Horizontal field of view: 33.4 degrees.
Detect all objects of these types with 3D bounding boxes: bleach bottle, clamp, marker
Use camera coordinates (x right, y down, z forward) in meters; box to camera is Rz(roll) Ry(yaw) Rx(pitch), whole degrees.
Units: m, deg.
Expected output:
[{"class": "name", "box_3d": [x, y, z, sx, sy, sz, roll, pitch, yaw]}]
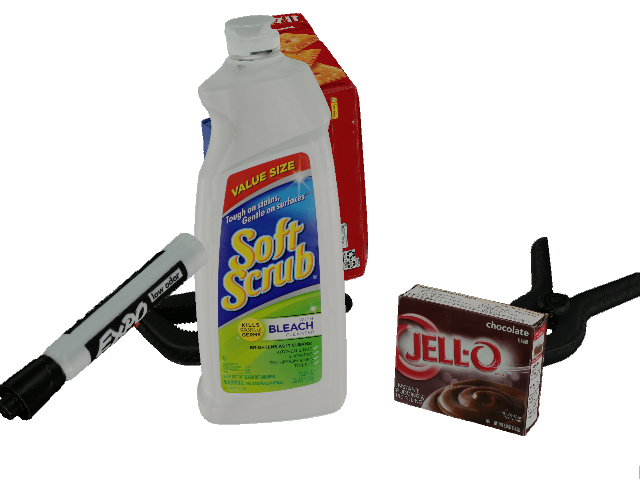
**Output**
[{"class": "bleach bottle", "box_3d": [-0.039, -0.010, 0.658, 0.102, 0.251, 0.068, -5, 23, 1]}, {"class": "clamp", "box_3d": [0.223, 0.061, 1.042, 0.171, 0.039, 0.120, -36, 43, -29]}, {"class": "marker", "box_3d": [-0.095, 0.037, 0.470, 0.020, 0.020, 0.121, 0, 33, 43]}, {"class": "clamp", "box_3d": [-0.086, 0.095, 1.012, 0.210, 0.036, 0.164, 6, 36, 11]}]

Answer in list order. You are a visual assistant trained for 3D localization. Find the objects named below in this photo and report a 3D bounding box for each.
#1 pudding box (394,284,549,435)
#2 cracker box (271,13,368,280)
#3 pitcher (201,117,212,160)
[{"class": "pudding box", "box_3d": [0.113, 0.089, 0.816, 0.114, 0.090, 0.039, 11, 22, 27]}, {"class": "cracker box", "box_3d": [-0.018, -0.083, 0.893, 0.072, 0.164, 0.214, -9, 28, -8]}, {"class": "pitcher", "box_3d": [-0.076, -0.025, 1.267, 0.145, 0.243, 0.148, 13, 18, 37]}]
